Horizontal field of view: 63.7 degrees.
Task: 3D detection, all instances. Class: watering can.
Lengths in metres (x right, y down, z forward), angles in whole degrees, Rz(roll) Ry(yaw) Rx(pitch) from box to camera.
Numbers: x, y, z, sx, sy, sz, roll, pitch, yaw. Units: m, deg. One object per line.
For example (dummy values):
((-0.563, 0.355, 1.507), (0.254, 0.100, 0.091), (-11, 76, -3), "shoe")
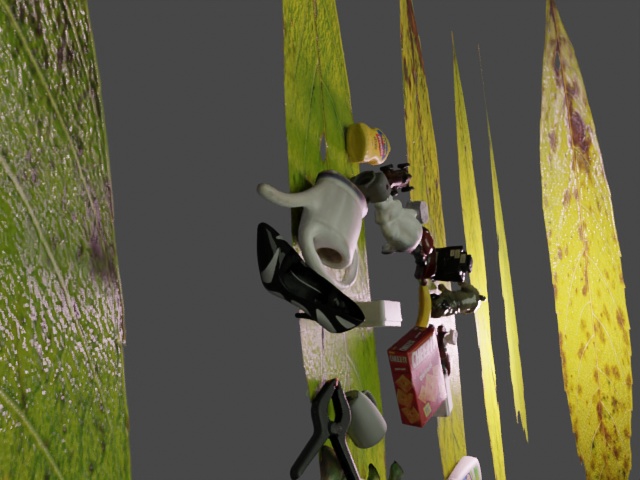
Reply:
((0.003, -0.051, 1.022), (0.341, 0.103, 0.230), (54, 40, -39), "watering can")

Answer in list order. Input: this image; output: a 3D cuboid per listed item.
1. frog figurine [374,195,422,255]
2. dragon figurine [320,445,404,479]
((0.207, -0.050, 1.359), (0.139, 0.123, 0.156), (-32, 125, -37), "frog figurine")
((0.079, 0.604, 1.054), (0.245, 0.121, 0.409), (-16, 96, -42), "dragon figurine")
